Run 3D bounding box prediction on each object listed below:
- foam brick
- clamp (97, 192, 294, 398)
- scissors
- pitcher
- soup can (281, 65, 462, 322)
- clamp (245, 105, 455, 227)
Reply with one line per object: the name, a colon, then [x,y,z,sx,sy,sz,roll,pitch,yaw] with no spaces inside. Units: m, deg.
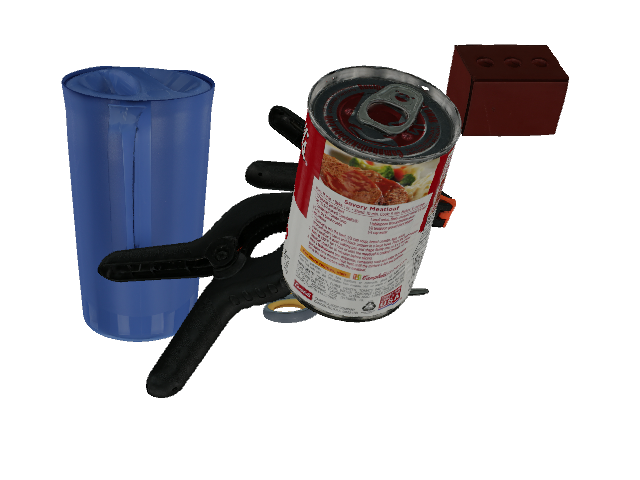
foam brick: [0.142,-0.115,0.817,0.078,0.051,0.053,-2,39,-11]
clamp: [-0.061,0.028,0.704,0.171,0.120,0.039,-25,-30,7]
scissors: [0.020,0.069,1.184,0.202,0.016,0.096,3,22,3]
pitcher: [-0.166,-0.031,0.971,0.145,0.243,0.148,21,28,38]
soup can: [0.021,-0.020,0.495,0.068,0.102,0.068,6,43,-6]
clamp: [0.028,-0.059,1.030,0.210,0.036,0.164,24,28,2]
